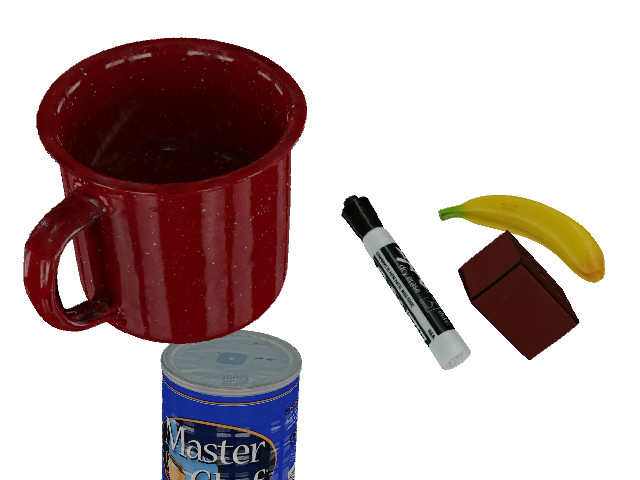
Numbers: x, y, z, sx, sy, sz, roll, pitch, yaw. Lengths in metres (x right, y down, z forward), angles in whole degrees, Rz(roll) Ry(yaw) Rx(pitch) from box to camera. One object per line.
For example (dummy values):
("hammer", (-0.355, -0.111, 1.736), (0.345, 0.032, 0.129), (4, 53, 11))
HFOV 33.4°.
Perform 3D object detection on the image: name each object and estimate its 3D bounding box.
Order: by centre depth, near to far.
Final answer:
("mug", (-0.059, -0.010, 0.388), (0.093, 0.081, 0.117), (26, 47, 24))
("marker", (0.047, 0.021, 0.620), (0.020, 0.121, 0.020), (-25, -27, -14))
("coffee can", (-0.068, 0.150, 0.798), (0.103, 0.140, 0.103), (3, 18, -1))
("foam brick", (0.153, 0.043, 0.828), (0.051, 0.078, 0.053), (-40, 24, 15))
("banana", (0.207, -0.007, 1.031), (0.069, 0.037, 0.198), (-39, 38, -24))
